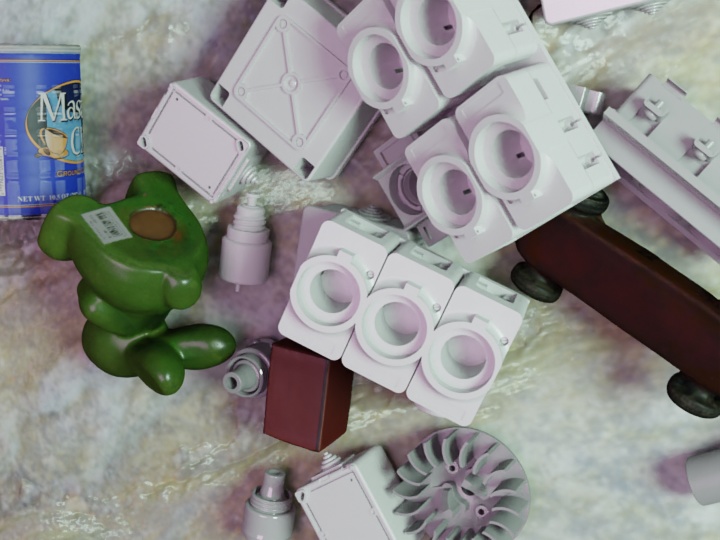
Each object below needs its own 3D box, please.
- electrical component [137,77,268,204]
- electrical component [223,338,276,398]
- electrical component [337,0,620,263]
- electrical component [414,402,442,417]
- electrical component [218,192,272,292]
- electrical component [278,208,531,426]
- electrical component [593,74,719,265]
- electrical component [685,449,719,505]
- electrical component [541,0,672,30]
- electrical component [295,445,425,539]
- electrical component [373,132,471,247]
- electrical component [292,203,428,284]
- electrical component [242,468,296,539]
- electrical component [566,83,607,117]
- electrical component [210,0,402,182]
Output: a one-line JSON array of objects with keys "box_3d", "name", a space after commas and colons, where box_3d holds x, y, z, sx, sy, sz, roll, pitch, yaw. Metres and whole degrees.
[{"box_3d": [-0.114, -0.100, 0.851, 0.096, 0.061, 0.061, 39, 115, 6], "name": "electrical component"}, {"box_3d": [-0.087, 0.083, 0.868, 0.048, 0.062, 0.048, 5, 101, 24], "name": "electrical component"}, {"box_3d": [0.070, -0.110, 0.705, 0.105, 0.060, 0.186, -34, 83, 47], "name": "electrical component"}, {"box_3d": [0.066, 0.074, 0.806, 0.040, 0.040, 0.078, 16, 106, 22], "name": "electrical component"}, {"box_3d": [-0.090, -0.023, 0.862, 0.040, 0.040, 0.078, 14, 105, 22], "name": "electrical component"}, {"box_3d": [0.030, 0.032, 0.751, 0.150, 0.062, 0.089, 26, 107, 7], "name": "electrical component"}, {"box_3d": [0.214, -0.065, 0.698, 0.121, 0.079, 0.063, 42, 92, 13], "name": "electrical component"}, {"box_3d": [0.256, 0.136, 0.729, 0.065, 0.044, 0.044, -23, 89, 31], "name": "electrical component"}, {"box_3d": [0.162, -0.212, 0.704, 0.100, 0.048, 0.099, -9, 96, 26], "name": "electrical component"}, {"box_3d": [0.000, 0.183, 0.846, 0.062, 0.061, 0.096, -30, 86, 26], "name": "electrical component"}, {"box_3d": [0.052, -0.064, 0.774, 0.042, 0.064, 0.081, -33, 84, 41], "name": "electrical component"}, {"box_3d": [0.000, 0.000, 0.819, 0.100, 0.048, 0.099, 15, 105, 22], "name": "electrical component"}, {"box_3d": [-0.074, 0.196, 0.893, 0.043, 0.043, 0.062, 14, 104, 22], "name": "electrical component"}, {"box_3d": [0.130, -0.101, 0.742, 0.066, 0.048, 0.055, 18, 99, 21], "name": "electrical component"}, {"box_3d": [-0.038, -0.140, 0.807, 0.109, 0.056, 0.108, 42, 114, 13], "name": "electrical component"}]
